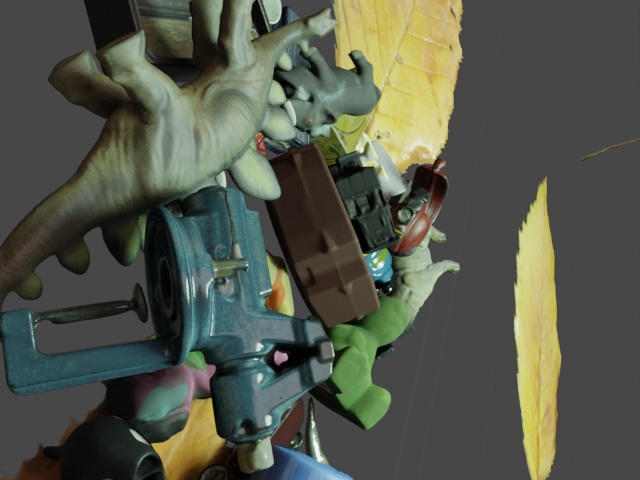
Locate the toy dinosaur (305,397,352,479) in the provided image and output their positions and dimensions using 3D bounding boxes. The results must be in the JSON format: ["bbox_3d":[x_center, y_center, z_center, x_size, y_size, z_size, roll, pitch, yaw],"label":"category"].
[{"bbox_3d":[0.018,0.424,0.671,0.192,0.131,0.405,66,25,-50],"label":"toy dinosaur"}]

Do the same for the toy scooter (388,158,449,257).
[{"bbox_3d":[0.168,-0.063,0.908,0.184,0.075,0.135,-49,162,-35],"label":"toy scooter"}]

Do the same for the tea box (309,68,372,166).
[{"bbox_3d":[0.018,-0.190,0.836,0.068,0.098,0.170,55,39,-34],"label":"tea box"}]

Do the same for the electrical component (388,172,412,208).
[{"bbox_3d":[0.170,-0.092,1.096,0.102,0.045,0.078,28,87,-48],"label":"electrical component"}]

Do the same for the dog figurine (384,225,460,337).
[{"bbox_3d":[0.142,0.059,0.968,0.172,0.121,0.190,51,53,-1],"label":"dog figurine"}]

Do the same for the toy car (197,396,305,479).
[{"bbox_3d":[-0.078,0.249,0.617,0.202,0.053,0.089,-43,138,-51],"label":"toy car"}]

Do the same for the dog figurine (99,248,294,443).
[{"bbox_3d":[-0.130,0.091,0.534,0.219,0.109,0.191,8,76,-53],"label":"dog figurine"}]

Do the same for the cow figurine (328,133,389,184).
[{"bbox_3d":[0.043,-0.124,0.864,0.068,0.098,0.167,60,6,-25],"label":"cow figurine"}]

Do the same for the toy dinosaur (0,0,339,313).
[{"bbox_3d":[-0.137,-0.086,0.485,0.471,0.105,0.198,-41,120,-26],"label":"toy dinosaur"}]

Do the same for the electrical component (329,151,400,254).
[{"bbox_3d":[0.056,-0.053,0.734,0.115,0.058,0.134,-117,-175,-82],"label":"electrical component"}]

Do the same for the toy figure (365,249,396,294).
[{"bbox_3d":[0.060,0.007,0.867,0.180,0.082,0.089,53,21,-24],"label":"toy figure"}]

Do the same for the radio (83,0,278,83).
[{"bbox_3d":[-0.150,-0.253,0.617,0.229,0.073,0.131,-26,104,-56],"label":"radio"}]

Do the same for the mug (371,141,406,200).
[{"bbox_3d":[0.091,-0.118,0.954,0.109,0.081,0.107,-19,87,-52],"label":"mug"}]

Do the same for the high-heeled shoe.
[{"bbox_3d":[-0.133,0.235,0.452,0.248,0.145,0.086,58,40,-28],"label":"high-heeled shoe"}]

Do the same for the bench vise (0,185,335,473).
[{"bbox_3d":[-0.117,0.071,0.396,0.240,0.129,0.223,-5,88,-28],"label":"bench vise"}]

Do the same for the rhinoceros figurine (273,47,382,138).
[{"bbox_3d":[-0.005,-0.186,0.704,0.190,0.073,0.112,-20,94,-36],"label":"rhinoceros figurine"}]

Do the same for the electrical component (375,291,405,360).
[{"bbox_3d":[0.089,0.142,0.833,0.047,0.075,0.119,50,5,-38],"label":"electrical component"}]

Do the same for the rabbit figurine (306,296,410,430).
[{"bbox_3d":[0.052,0.149,0.741,0.170,0.159,0.121,-45,114,-26],"label":"rabbit figurine"}]

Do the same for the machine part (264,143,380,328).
[{"bbox_3d":[-0.001,-0.002,0.682,0.200,0.087,0.201,66,1,-65],"label":"machine part"}]

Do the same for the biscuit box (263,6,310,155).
[{"bbox_3d":[-0.054,-0.229,0.771,0.062,0.059,0.202,23,64,-51],"label":"biscuit box"}]
